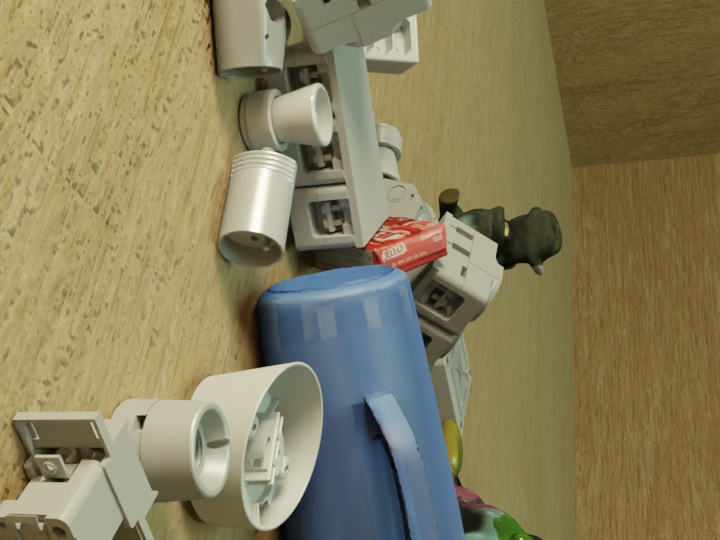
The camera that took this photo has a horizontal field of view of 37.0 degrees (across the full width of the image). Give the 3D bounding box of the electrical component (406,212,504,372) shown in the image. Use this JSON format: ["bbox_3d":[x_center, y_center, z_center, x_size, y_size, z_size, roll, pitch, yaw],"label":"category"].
[{"bbox_3d":[0.057,0.038,0.937,0.150,0.062,0.089,-54,-171,34],"label":"electrical component"}]

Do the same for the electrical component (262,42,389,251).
[{"bbox_3d":[-0.027,-0.099,0.831,0.089,0.062,0.150,-52,136,-67],"label":"electrical component"}]

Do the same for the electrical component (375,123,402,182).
[{"bbox_3d":[0.017,-0.105,1.020,0.045,0.045,0.055,58,31,-59],"label":"electrical component"}]

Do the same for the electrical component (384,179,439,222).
[{"bbox_3d":[0.029,-0.040,0.984,0.051,0.080,0.080,55,34,-52],"label":"electrical component"}]

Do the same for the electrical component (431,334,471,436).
[{"bbox_3d":[0.083,0.110,1.171,0.108,0.056,0.108,-71,152,-54],"label":"electrical component"}]

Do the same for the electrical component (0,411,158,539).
[{"bbox_3d":[-0.126,0.103,0.473,0.063,0.042,0.081,-68,149,-54],"label":"electrical component"}]

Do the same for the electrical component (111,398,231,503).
[{"bbox_3d":[-0.098,0.094,0.560,0.055,0.047,0.055,-4,90,-74],"label":"electrical component"}]

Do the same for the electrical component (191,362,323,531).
[{"bbox_3d":[-0.063,0.106,0.647,0.099,0.064,0.099,-4,90,-74],"label":"electrical component"}]

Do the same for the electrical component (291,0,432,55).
[{"bbox_3d":[-0.016,-0.233,0.770,0.061,0.089,0.150,64,5,-55],"label":"electrical component"}]

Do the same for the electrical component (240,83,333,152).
[{"bbox_3d":[-0.052,-0.107,0.760,0.045,0.055,0.045,-4,90,-74],"label":"electrical component"}]

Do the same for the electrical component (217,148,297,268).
[{"bbox_3d":[-0.067,-0.047,0.713,0.043,0.043,0.081,64,27,-53],"label":"electrical component"}]

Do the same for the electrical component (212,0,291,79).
[{"bbox_3d":[-0.071,-0.169,0.731,0.079,0.043,0.077,-5,91,-74],"label":"electrical component"}]

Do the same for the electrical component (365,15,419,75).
[{"bbox_3d":[-0.002,-0.196,0.942,0.076,0.083,0.047,164,-76,-67],"label":"electrical component"}]
